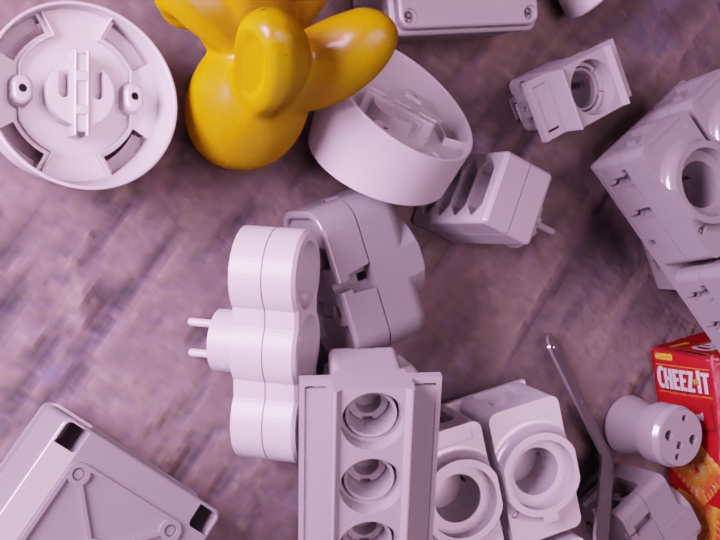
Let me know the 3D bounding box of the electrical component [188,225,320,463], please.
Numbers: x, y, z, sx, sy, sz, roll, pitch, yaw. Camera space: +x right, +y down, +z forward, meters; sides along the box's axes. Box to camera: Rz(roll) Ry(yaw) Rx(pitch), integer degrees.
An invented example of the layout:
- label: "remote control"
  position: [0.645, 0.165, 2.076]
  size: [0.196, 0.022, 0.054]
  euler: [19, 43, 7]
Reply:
- label: "electrical component"
  position: [-0.065, 0.042, 0.625]
  size: [0.074, 0.052, 0.138]
  euler: [4, 104, 14]

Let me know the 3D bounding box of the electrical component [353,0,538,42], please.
- label: "electrical component"
  position: [0.051, -0.200, 0.676]
  size: [0.109, 0.056, 0.108]
  euler: [-9, 97, -28]

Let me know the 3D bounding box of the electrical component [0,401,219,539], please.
- label: "electrical component"
  position: [-0.152, 0.146, 0.581]
  size: [0.109, 0.056, 0.108]
  euler: [39, 74, -24]

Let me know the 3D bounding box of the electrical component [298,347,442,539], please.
- label: "electrical component"
  position: [0.003, 0.110, 0.625]
  size: [0.079, 0.063, 0.121]
  euler: [-1, 111, -6]

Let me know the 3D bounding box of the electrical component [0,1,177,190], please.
- label: "electrical component"
  position: [-0.150, -0.091, 0.567]
  size: [0.099, 0.064, 0.099]
  euler: [-1, 93, -28]

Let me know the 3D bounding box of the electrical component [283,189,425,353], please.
- label: "electrical component"
  position: [0.000, 0.000, 0.659]
  size: [0.059, 0.054, 0.095]
  euler: [-22, 103, -26]

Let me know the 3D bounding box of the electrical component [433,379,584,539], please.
- label: "electrical component"
  position: [0.090, 0.179, 0.701]
  size: [0.105, 0.060, 0.186]
  euler: [-15, 100, -16]

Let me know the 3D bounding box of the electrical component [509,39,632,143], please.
- label: "electrical component"
  position: [0.138, -0.120, 0.723]
  size: [0.081, 0.064, 0.042]
  euler: [-29, 106, -25]

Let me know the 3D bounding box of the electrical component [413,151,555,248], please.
- label: "electrical component"
  position: [0.091, -0.038, 0.690]
  size: [0.076, 0.083, 0.047]
  euler: [24, 81, -27]

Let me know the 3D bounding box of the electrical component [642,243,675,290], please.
- label: "electrical component"
  position: [0.262, -0.022, 0.802]
  size: [0.089, 0.050, 0.055]
  euler: [-29, 104, -24]

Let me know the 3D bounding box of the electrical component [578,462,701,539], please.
- label: "electrical component"
  position: [0.208, 0.190, 0.783]
  size: [0.056, 0.050, 0.089]
  euler: [-36, 108, -22]

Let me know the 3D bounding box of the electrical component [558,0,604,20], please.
- label: "electrical component"
  position: [0.140, -0.210, 0.734]
  size: [0.065, 0.044, 0.044]
  euler: [46, 72, -17]

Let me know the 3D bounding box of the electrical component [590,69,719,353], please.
- label: "electrical component"
  position: [0.259, -0.032, 0.736]
  size: [0.105, 0.060, 0.186]
  euler: [-42, 101, -22]

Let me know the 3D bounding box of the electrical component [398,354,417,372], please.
- label: "electrical component"
  position: [0.009, 0.083, 0.679]
  size: [0.061, 0.035, 0.035]
  euler: [-43, 111, -18]

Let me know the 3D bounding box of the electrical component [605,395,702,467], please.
- label: "electrical component"
  position: [0.212, 0.116, 0.779]
  size: [0.045, 0.055, 0.045]
  euler: [-1, 93, -28]

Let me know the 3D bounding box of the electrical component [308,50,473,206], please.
- label: "electrical component"
  position: [0.019, -0.086, 0.638]
  size: [0.099, 0.099, 0.064]
  euler: [4, 129, -29]
